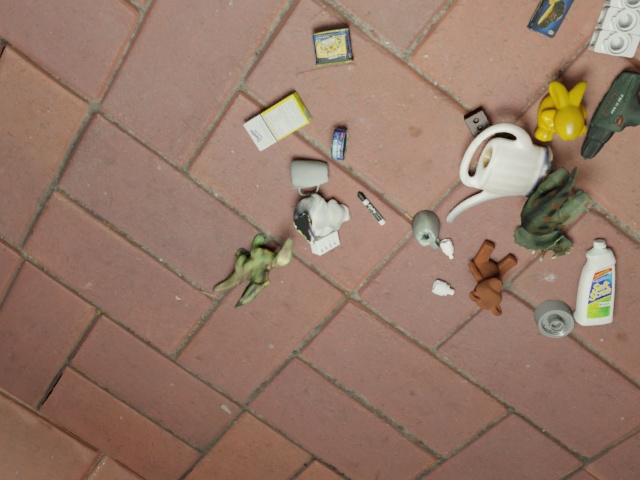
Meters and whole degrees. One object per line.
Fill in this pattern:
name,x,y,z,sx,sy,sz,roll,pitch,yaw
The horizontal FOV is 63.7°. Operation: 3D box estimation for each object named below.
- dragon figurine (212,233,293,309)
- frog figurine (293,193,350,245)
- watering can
dragon figurine,-0.217,0.113,1.570,0.405,0.248,0.121,-40,107,22
frog figurine,0.005,-0.076,1.509,0.123,0.161,0.135,10,127,50
watering can,0.478,-0.162,1.382,0.224,0.106,0.339,10,134,0
